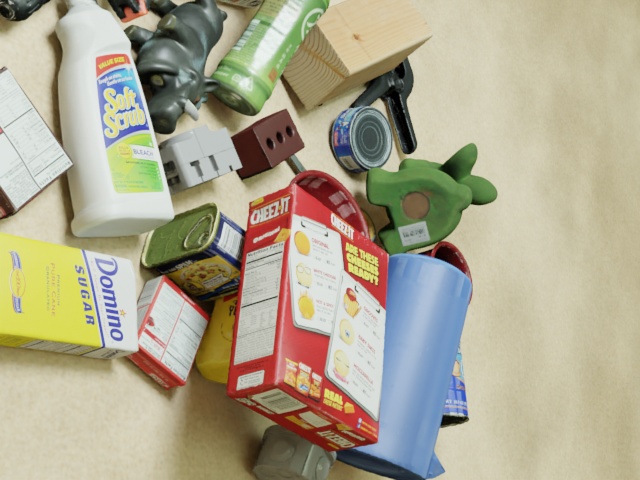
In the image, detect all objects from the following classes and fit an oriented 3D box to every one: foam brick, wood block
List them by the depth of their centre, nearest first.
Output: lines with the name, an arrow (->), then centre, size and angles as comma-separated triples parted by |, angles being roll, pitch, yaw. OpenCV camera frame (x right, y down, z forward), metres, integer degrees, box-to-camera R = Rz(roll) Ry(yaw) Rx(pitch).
foam brick -> -0.064, -0.111, 1.236 | 0.078, 0.051, 0.053 | -40, 107, -51
wood block -> 0.044, -0.254, 1.374 | 0.205, 0.090, 0.091 | -33, 88, -48

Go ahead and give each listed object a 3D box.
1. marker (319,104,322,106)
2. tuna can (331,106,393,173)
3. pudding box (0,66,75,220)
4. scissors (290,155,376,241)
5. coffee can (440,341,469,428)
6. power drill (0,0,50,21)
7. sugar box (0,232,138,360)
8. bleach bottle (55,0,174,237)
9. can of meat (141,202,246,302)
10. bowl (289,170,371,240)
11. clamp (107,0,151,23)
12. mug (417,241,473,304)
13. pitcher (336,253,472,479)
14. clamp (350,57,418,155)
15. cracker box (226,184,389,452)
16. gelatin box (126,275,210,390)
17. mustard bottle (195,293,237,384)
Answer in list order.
marker -> 0.016, -0.212, 1.405 | 0.020, 0.020, 0.121 | 54, 40, -21
tuna can -> 0.056, -0.131, 1.391 | 0.085, 0.034, 0.086 | 2, 87, -44
pudding box -> -0.287, -0.087, 0.962 | 0.113, 0.039, 0.089 | 59, 38, -17
scissors -> 0.015, -0.055, 1.340 | 0.096, 0.016, 0.202 | -41, 107, -52
coffee can -> 0.126, 0.156, 1.313 | 0.102, 0.103, 0.140 | 17, 62, -46
power drill -> -0.305, -0.320, 1.025 | 0.187, 0.057, 0.184 | 53, 36, -26
sugar box -> -0.242, 0.051, 0.951 | 0.175, 0.048, 0.093 | 13, 64, -47
bleach bottle -> -0.217, -0.131, 1.049 | 0.102, 0.068, 0.251 | -2, 74, -52
can of meat -> -0.114, 0.015, 1.080 | 0.083, 0.102, 0.057 | 39, 47, -37
bowl -> -0.008, 0.002, 1.252 | 0.161, 0.055, 0.162 | 24, 58, -44
clamp -> -0.218, -0.324, 1.065 | 0.164, 0.036, 0.210 | -3, 80, -60
mug -> 0.147, 0.053, 1.400 | 0.117, 0.082, 0.093 | -25, 94, -52
pitcher -> 0.079, 0.139, 1.200 | 0.149, 0.145, 0.242 | 38, 64, -44
clamp -> 0.103, -0.203, 1.493 | 0.120, 0.039, 0.171 | 43, 49, -31
cracker box -> -0.008, 0.079, 1.047 | 0.164, 0.072, 0.213 | 36, 47, -42
gelatin box -> -0.154, 0.092, 1.056 | 0.073, 0.030, 0.089 | 46, 43, -30
mustard bottle -> -0.067, 0.057, 1.124 | 0.058, 0.096, 0.191 | 66, 28, -52
